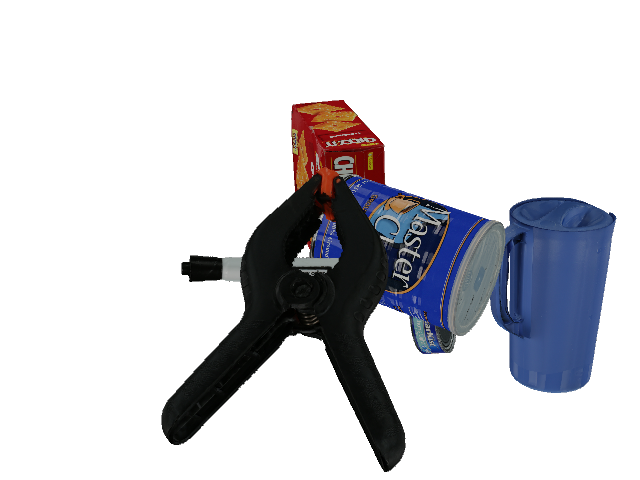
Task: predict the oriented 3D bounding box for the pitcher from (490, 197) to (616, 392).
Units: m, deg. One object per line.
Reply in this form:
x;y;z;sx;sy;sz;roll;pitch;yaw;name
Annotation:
0.299;0.074;1.397;0.149;0.243;0.144;5;21;14;pitcher

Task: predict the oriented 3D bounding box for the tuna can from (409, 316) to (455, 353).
0.134;0.092;1.264;0.034;0.086;0.086;-6;-2;22;tuna can

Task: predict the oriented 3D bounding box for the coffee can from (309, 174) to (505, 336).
0.076;0.011;0.929;0.140;0.103;0.102;20;8;24;coffee can

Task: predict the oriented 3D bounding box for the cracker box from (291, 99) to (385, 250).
0.018;-0.051;1.167;0.072;0.164;0.214;-6;21;-7;cracker box

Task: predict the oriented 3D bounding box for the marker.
-0.038;0.021;0.758;0.121;0.020;0.020;1;0;-9;marker

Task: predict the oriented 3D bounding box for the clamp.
0.001;0.041;0.553;0.120;0.171;0.039;16;-28;10;clamp
